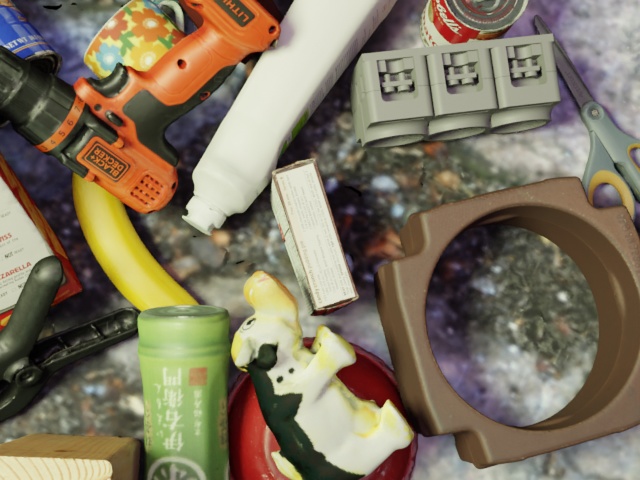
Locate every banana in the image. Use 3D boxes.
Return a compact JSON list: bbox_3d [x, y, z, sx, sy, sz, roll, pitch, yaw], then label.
[{"bbox_3d":[-0.150,-0.006,0.842,0.069,0.037,0.198,-21,86,-7],"label":"banana"}]

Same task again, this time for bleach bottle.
[{"bbox_3d":[-0.028,-0.116,0.832,0.068,0.102,0.251,32,81,5],"label":"bleach bottle"}]

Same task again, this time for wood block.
[{"bbox_3d":[-0.179,0.185,0.733,0.090,0.206,0.090,3,83,-4],"label":"wood block"}]

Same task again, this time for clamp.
[{"bbox_3d":[-0.225,0.082,0.794,0.171,0.120,0.039,-37,49,-6],"label":"clamp"}]

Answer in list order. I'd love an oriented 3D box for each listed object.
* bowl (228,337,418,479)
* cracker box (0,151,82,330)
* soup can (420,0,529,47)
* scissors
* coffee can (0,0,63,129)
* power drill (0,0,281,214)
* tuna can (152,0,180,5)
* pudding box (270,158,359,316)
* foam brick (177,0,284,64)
[{"bbox_3d":[0.001,0.156,0.828,0.162,0.055,0.162,1,84,-5],"label":"bowl"},{"bbox_3d":[-0.288,-0.006,0.748,0.164,0.213,0.072,-29,50,-7],"label":"cracker box"},{"bbox_3d":[0.121,-0.184,0.853,0.068,0.102,0.068,1,83,-5],"label":"soup can"},{"bbox_3d":[0.220,-0.087,0.894,0.096,0.016,0.202,-44,88,-8],"label":"scissors"},{"bbox_3d":[-0.282,-0.160,0.816,0.102,0.103,0.140,-41,89,-8],"label":"coffee can"},{"bbox_3d":[-0.135,-0.129,0.769,0.188,0.057,0.184,-46,126,9],"label":"power drill"},{"bbox_3d":[-0.124,-0.237,0.873,0.086,0.034,0.086,1,83,-5],"label":"tuna can"},{"bbox_3d":[-0.005,0.001,0.827,0.039,0.090,0.113,-19,85,-6],"label":"pudding box"},{"bbox_3d":[-0.075,-0.189,0.843,0.053,0.078,0.051,-49,50,-9],"label":"foam brick"}]
